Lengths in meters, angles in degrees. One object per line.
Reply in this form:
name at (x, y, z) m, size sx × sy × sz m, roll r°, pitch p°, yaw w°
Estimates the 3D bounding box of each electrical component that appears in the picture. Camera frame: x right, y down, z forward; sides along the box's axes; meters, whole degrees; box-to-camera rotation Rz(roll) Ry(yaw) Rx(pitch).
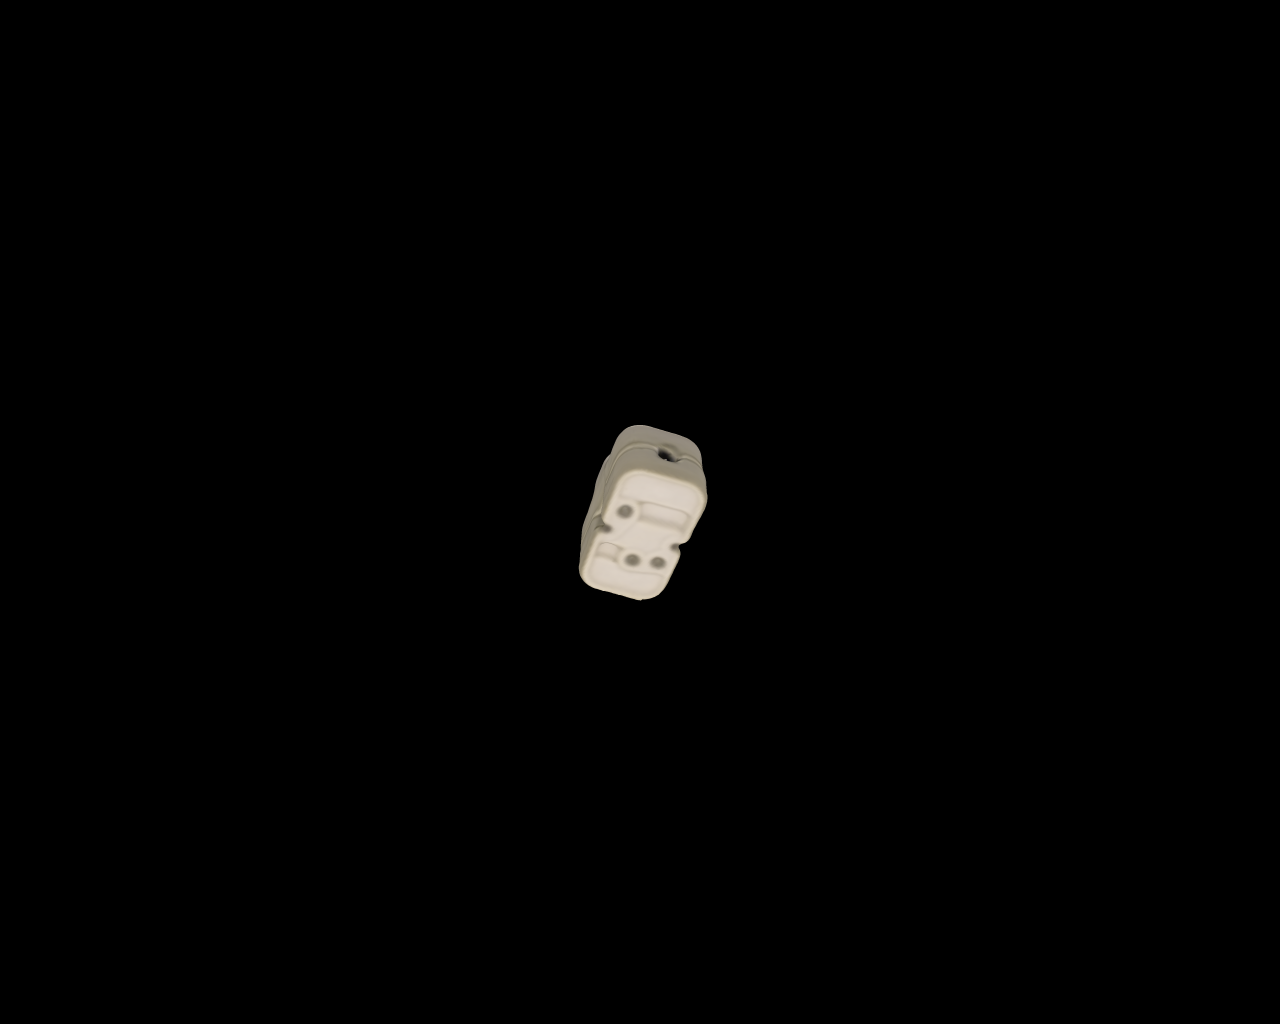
electrical component at (0.001, -0.003, 0.650) m, size 0.054 × 0.095 × 0.059 m, roll 15°, pitch 36°, yaw -11°
